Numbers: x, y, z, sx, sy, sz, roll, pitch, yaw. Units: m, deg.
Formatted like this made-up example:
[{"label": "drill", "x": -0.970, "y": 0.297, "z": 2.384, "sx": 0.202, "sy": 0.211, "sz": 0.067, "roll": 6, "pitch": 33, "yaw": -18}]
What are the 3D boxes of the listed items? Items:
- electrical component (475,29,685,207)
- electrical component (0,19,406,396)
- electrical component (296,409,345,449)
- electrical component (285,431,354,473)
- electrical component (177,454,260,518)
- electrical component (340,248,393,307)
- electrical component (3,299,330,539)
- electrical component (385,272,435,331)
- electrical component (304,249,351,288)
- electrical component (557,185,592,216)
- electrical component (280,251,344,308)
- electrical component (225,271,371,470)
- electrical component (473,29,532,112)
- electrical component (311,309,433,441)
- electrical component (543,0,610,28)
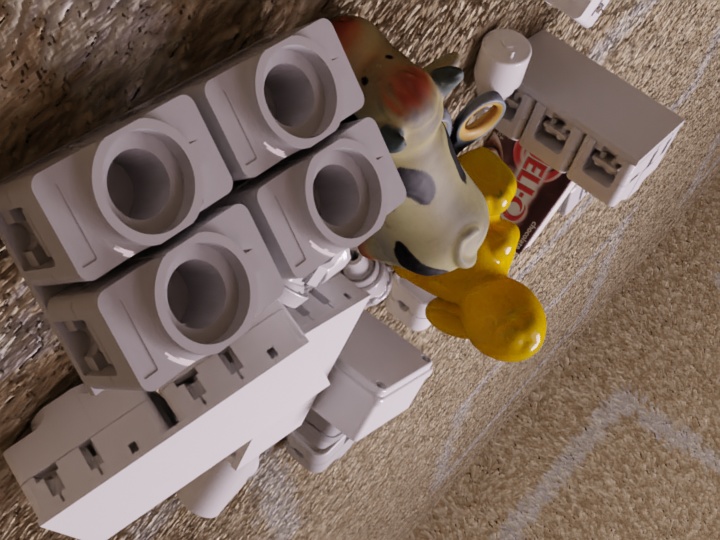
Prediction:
[{"label": "electrical component", "x": 0.185, "y": -0.129, "z": 0.923, "sx": 0.089, "sy": 0.150, "sz": 0.061, "roll": -37, "pitch": 157, "yaw": -39}, {"label": "electrical component", "x": -0.067, "y": -0.036, "z": 0.513, "sx": 0.060, "sy": 0.105, "sz": 0.186, "roll": -5, "pitch": -154, "yaw": 48}, {"label": "electrical component", "x": -0.025, "y": 0.110, "z": 1.005, "sx": 0.113, "sy": 0.078, "sz": 0.057, "roll": -21, "pitch": 143, "yaw": -60}, {"label": "electrical component", "x": -0.033, "y": 0.165, "z": 1.141, "sx": 0.095, "sy": 0.054, "sz": 0.059, "roll": -43, "pitch": 161, "yaw": -27}, {"label": "electrical component", "x": -0.115, "y": 0.171, "z": 0.952, "sx": 0.077, "sy": 0.044, "sz": 0.079, "roll": -57, "pitch": 163, "yaw": 17}, {"label": "electrical component", "x": 0.000, "y": 0.000, "z": 0.900, "sx": 0.048, "sy": 0.048, "sz": 0.062, "roll": -48, "pitch": 156, "yaw": -10}, {"label": "electrical component", "x": -0.118, "y": 0.089, "z": 0.682, "sx": 0.186, "sy": 0.060, "sz": 0.105, "roll": -34, "pitch": 161, "yaw": -7}, {"label": "electrical component", "x": 0.073, "y": 0.014, "z": 1.101, "sx": 0.095, "sy": 0.054, "sz": 0.059, "roll": -41, "pitch": 160, "yaw": -32}, {"label": "electrical component", "x": -0.039, "y": -0.008, "z": 0.779, "sx": 0.062, "sy": 0.043, "sz": 0.043, "roll": -39, "pitch": 159, "yaw": -34}, {"label": "electrical component", "x": 0.207, "y": -0.103, "z": 1.133, "sx": 0.061, "sy": 0.096, "sz": 0.061, "roll": -47, "pitch": 163, "yaw": -14}, {"label": "electrical component", "x": -0.048, "y": -0.012, "z": 0.722, "sx": 0.057, "sy": 0.058, "sz": 0.078, "roll": -55, "pitch": 160, "yaw": 4}, {"label": "electrical component", "x": -0.067, "y": 0.069, "z": 0.834, "sx": 0.089, "sy": 0.062, "sz": 0.150, "roll": -29, "pitch": 152, "yaw": -52}, {"label": "electrical component", "x": 0.111, "y": -0.157, "z": 0.864, "sx": 0.040, "sy": 0.040, "sz": 0.078, "roll": -42, "pitch": 161, "yaw": -29}, {"label": "electrical component", "x": -0.009, "y": 0.083, "z": 0.930, "sx": 0.109, "sy": 0.109, "sz": 0.056, "roll": -20, "pitch": 142, "yaw": -60}, {"label": "electrical component", "x": 0.183, "y": -0.245, "z": 0.850, "sx": 0.089, "sy": 0.050, "sz": 0.056, "roll": -56, "pitch": 163, "yaw": 16}]
